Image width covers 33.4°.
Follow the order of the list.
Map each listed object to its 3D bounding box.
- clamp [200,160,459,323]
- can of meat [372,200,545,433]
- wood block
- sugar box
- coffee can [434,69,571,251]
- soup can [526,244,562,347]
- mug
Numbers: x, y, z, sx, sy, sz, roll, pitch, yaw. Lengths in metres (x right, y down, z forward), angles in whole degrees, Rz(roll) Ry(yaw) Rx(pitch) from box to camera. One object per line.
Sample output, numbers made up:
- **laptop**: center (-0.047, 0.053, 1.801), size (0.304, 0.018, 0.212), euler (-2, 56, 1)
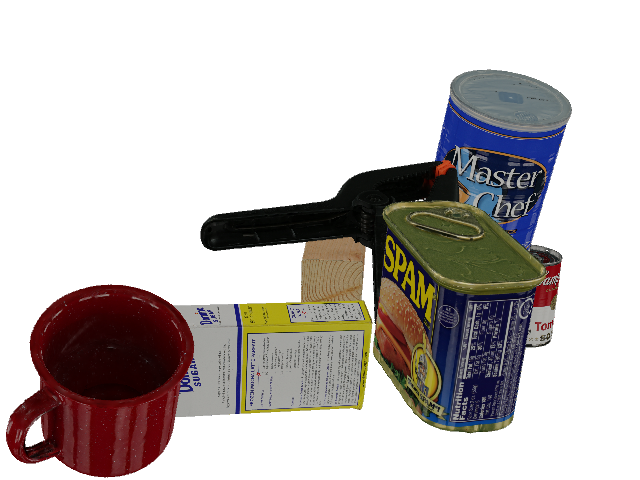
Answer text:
- **clamp**: center (0.028, -0.016, 0.774), size (0.165, 0.036, 0.209), euler (19, 33, 27)
- **can of meat**: center (0.065, 0.037, 0.542), size (0.057, 0.084, 0.102), euler (-3, 24, -17)
- **wood block**: center (0.023, 0.029, 1.651), size (0.091, 0.090, 0.206), euler (3, 23, 3)
- **sugar box**: center (-0.048, 0.101, 0.920), size (0.176, 0.093, 0.048), euler (1, 26, -7)
- **coffee can**: center (0.150, -0.063, 0.927), size (0.102, 0.140, 0.103), euler (6, 33, -4)
- **soup can**: center (0.236, 0.063, 1.219), size (0.068, 0.102, 0.068), euler (3, 18, -1)
- **mug**: center (-0.134, 0.093, 0.632), size (0.093, 0.082, 0.117), euler (36, 47, 23)
